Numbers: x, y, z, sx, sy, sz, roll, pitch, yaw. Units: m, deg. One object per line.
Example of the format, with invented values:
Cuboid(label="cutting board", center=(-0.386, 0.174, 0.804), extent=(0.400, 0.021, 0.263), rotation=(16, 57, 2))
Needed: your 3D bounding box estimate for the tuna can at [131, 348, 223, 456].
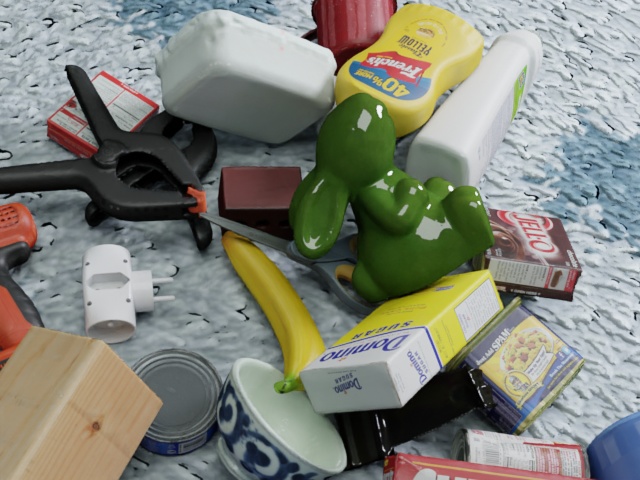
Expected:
Cuboid(label="tuna can", center=(-0.123, 0.136, 0.894), extent=(0.086, 0.034, 0.086), rotation=(4, 56, -6))

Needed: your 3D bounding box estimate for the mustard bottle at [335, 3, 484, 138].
Cuboid(label="mustard bottle", center=(0.070, -0.148, 1.013), extent=(0.096, 0.058, 0.191), rotation=(30, 57, 19))

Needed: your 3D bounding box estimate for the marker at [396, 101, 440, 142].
Cuboid(label="marker", center=(0.078, -0.111, 1.096), extent=(0.020, 0.020, 0.121), rotation=(42, 61, 19))

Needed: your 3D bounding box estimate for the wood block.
Cuboid(label="wood block", center=(-0.219, 0.177, 0.790), extent=(0.090, 0.090, 0.206), rotation=(6, 54, 38))

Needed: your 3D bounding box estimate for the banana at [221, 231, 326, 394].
Cuboid(label="banana", center=(-0.035, 0.065, 0.934), extent=(0.037, 0.069, 0.198), rotation=(-40, 43, 12))

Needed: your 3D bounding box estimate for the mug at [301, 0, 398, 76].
Cuboid(label="mug", center=(0.027, -0.209, 1.121), extent=(0.117, 0.093, 0.081), rotation=(-14, 60, 20))

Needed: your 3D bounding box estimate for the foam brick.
Cuboid(label="foam brick", center=(-0.056, -0.034, 1.006), extent=(0.078, 0.053, 0.051), rotation=(-1, 57, -8))

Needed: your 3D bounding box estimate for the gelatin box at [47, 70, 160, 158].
Cuboid(label="gelatin box", center=(-0.213, -0.117, 1.053), extent=(0.073, 0.030, 0.089), rotation=(31, 57, 12))

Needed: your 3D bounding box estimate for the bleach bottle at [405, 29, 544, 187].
Cuboid(label="bleach bottle", center=(0.169, -0.133, 1.088), extent=(0.068, 0.102, 0.250), rotation=(23, 50, 18))

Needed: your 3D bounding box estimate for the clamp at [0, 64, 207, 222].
Cuboid(label="clamp", center=(-0.203, -0.065, 0.979), extent=(0.210, 0.036, 0.164), rotation=(30, 62, 16))

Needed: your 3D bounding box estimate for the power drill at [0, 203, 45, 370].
Cuboid(label="power drill", center=(-0.308, 0.062, 0.903), extent=(0.184, 0.057, 0.188), rotation=(-21, 62, -21))

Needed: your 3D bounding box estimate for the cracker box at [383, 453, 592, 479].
Cuboid(label="cracker box", center=(0.120, 0.274, 0.779), extent=(0.164, 0.072, 0.213), rotation=(8, 75, -2))

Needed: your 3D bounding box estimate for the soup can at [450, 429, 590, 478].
Cuboid(label="soup can", center=(0.161, 0.194, 0.875), extent=(0.102, 0.068, 0.068), rotation=(8, 56, -3))

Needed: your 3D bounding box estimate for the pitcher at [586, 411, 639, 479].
Cuboid(label="pitcher", center=(0.292, 0.248, 0.809), extent=(0.144, 0.149, 0.243), rotation=(-2, 52, -20))

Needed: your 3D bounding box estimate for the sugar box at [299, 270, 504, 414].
Cuboid(label="sugar box", center=(0.071, 0.082, 0.892), extent=(0.175, 0.094, 0.048), rotation=(-31, 104, -48))

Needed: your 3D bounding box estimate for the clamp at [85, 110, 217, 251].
Cuboid(label="clamp", center=(-0.155, -0.068, 1.025), extent=(0.120, 0.039, 0.171), rotation=(9, 54, -7))

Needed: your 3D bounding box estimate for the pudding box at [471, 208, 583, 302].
Cuboid(label="pudding box", center=(0.187, 0.011, 0.993), extent=(0.090, 0.039, 0.113), rotation=(7, 28, -2))

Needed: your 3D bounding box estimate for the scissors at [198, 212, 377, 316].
Cuboid(label="scissors", center=(-0.006, 0.001, 0.988), extent=(0.201, 0.016, 0.096), rotation=(33, 49, -2))

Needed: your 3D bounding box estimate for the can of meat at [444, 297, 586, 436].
Cuboid(label="can of meat", center=(0.171, 0.114, 0.938), extent=(0.084, 0.057, 0.102), rotation=(42, 61, 17))
